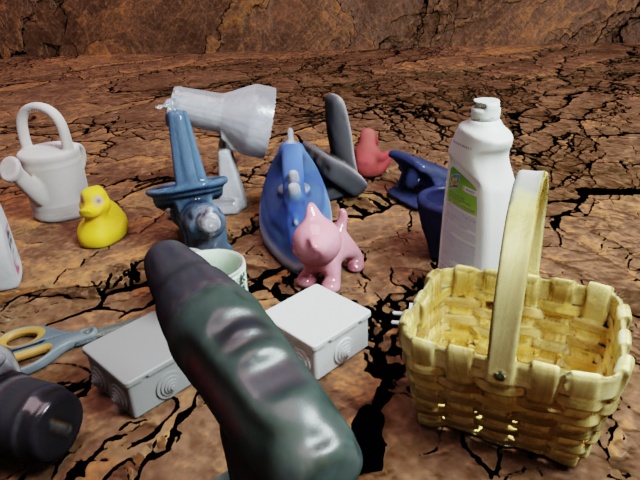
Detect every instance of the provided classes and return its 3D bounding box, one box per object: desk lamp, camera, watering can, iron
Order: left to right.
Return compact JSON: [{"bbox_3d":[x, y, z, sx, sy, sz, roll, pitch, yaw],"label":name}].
[{"bbox_3d":[-0.292,0.152,0.494,0.136,0.101,0.143,7,28,18],"label":"camera"},{"bbox_3d":[-0.458,-0.133,0.967,0.101,0.194,0.172,-5,27,-4],"label":"watering can"},{"bbox_3d":[-0.168,-0.155,0.967,0.203,0.214,0.117,-6,27,-6],"label":"desk lamp"},{"bbox_3d":[-0.038,-0.072,0.872,0.118,0.141,0.258,-4,27,-3],"label":"iron"}]

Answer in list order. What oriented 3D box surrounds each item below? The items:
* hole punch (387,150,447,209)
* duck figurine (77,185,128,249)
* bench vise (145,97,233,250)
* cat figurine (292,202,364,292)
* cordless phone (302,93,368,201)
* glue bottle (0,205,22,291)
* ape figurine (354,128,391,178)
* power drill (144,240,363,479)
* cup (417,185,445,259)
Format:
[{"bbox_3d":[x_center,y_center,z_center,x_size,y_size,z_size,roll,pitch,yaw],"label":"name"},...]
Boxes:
[{"bbox_3d":[0.178,-0.115,0.996,0.101,0.091,0.108,-16,30,-24],"label":"hole punch"},{"bbox_3d":[-0.349,-0.046,0.906,0.077,0.086,0.104,-1,27,3],"label":"duck figurine"},{"bbox_3d":[-0.174,-0.085,0.821,0.122,0.220,0.206,-24,34,-36],"label":"bench vise"},{"bbox_3d":[0.007,0.003,0.748,0.067,0.118,0.128,12,30,27],"label":"cat figurine"},{"bbox_3d":[0.020,-0.177,1.027,0.094,0.185,0.147,-16,30,-25],"label":"cordless phone"},{"bbox_3d":[-0.442,-0.021,0.769,0.037,0.173,0.078,-15,29,-23],"label":"glue bottle"},{"bbox_3d":[0.096,-0.173,1.116,0.077,0.092,0.076,17,33,33],"label":"ape figurine"},{"bbox_3d":[-0.058,0.128,0.405,0.076,0.209,0.228,-20,32,-31],"label":"power drill"},{"bbox_3d":[0.194,-0.020,0.804,0.117,0.095,0.091,0,27,5],"label":"cup"}]
